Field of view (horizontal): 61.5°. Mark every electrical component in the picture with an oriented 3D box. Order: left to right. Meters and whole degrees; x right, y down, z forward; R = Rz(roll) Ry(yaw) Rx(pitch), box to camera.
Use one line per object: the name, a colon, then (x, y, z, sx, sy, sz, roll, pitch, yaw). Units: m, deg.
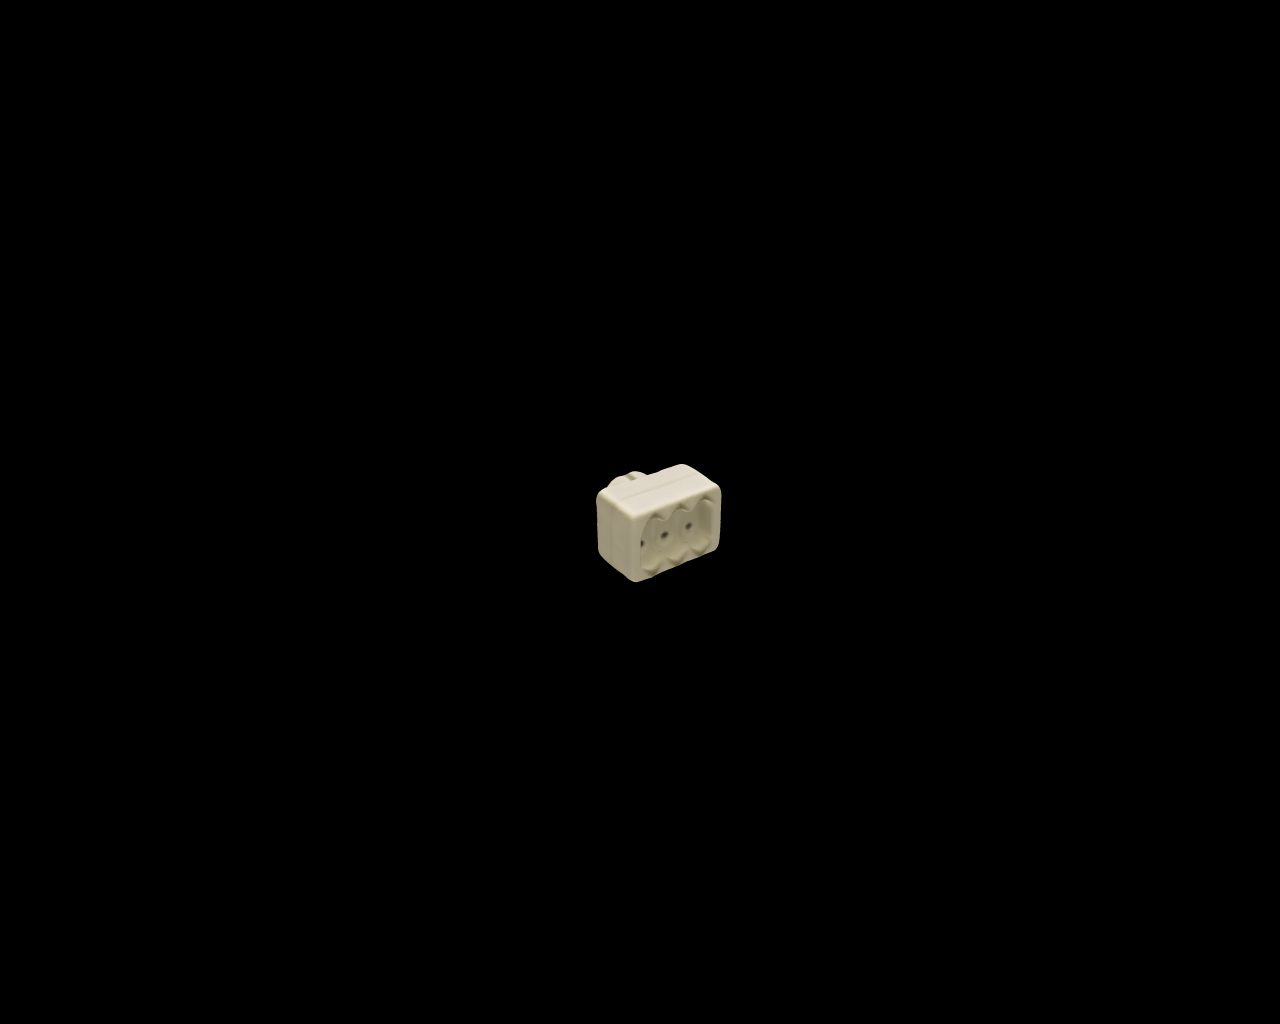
electrical component: (0.001, -0.003, 0.650, 0.066, 0.047, 0.077, -20, 36, -29)
